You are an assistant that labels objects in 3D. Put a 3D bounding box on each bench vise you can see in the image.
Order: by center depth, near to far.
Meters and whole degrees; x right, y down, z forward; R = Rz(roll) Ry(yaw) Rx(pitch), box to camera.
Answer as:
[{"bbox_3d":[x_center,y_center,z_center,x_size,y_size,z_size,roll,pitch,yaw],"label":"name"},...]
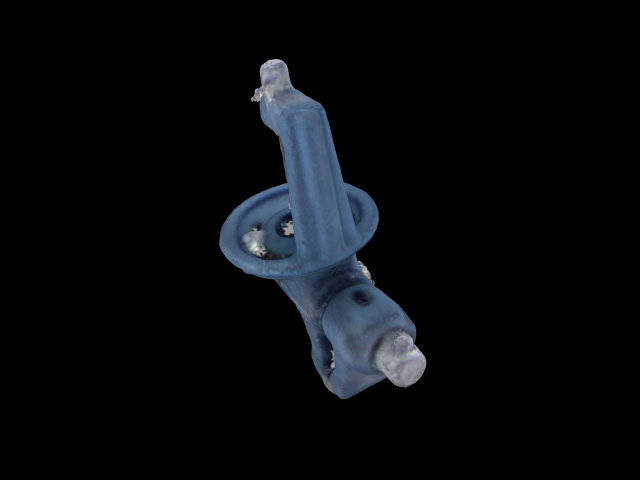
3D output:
[{"bbox_3d":[0.012,-0.005,0.406,0.206,0.220,0.122,33,57,25],"label":"bench vise"}]
